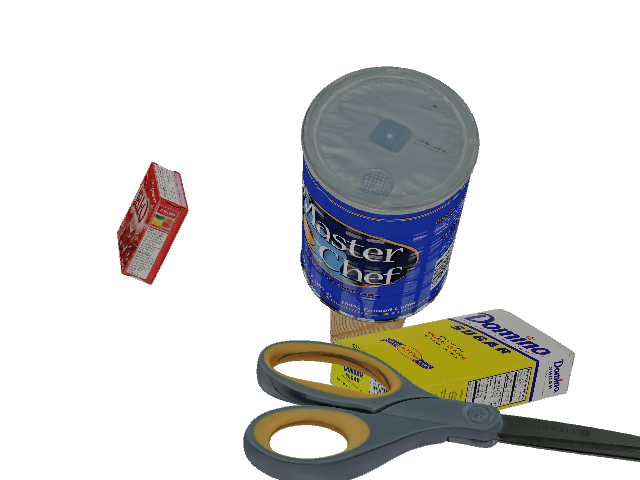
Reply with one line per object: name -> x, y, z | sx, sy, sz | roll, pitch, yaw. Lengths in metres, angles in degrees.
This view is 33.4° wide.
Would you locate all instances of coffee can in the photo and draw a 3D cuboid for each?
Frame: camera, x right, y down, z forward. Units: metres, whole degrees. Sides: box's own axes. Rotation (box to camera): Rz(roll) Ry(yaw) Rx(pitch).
coffee can -> 0.039, -0.025, 0.671 | 0.103, 0.103, 0.140 | 0, -31, -1

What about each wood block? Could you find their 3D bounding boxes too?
wood block -> 0.082, 0.073, 1.550 | 0.091, 0.090, 0.206 | 6, 21, 13

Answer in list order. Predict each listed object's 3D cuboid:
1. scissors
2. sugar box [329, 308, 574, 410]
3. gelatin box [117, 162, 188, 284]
scissors -> 0.054, 0.089, 0.461 | 0.202, 0.016, 0.096 | 16, 34, 23
sugar box -> 0.106, 0.100, 0.852 | 0.175, 0.048, 0.093 | -11, 27, -31
gelatin box -> -0.142, -0.016, 0.891 | 0.030, 0.073, 0.089 | 22, 18, -22
